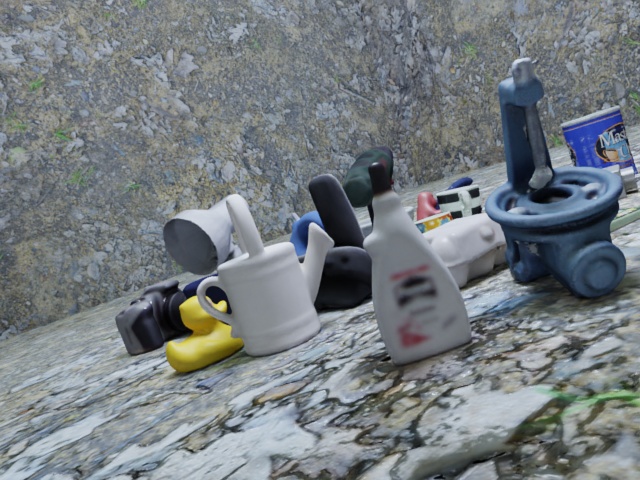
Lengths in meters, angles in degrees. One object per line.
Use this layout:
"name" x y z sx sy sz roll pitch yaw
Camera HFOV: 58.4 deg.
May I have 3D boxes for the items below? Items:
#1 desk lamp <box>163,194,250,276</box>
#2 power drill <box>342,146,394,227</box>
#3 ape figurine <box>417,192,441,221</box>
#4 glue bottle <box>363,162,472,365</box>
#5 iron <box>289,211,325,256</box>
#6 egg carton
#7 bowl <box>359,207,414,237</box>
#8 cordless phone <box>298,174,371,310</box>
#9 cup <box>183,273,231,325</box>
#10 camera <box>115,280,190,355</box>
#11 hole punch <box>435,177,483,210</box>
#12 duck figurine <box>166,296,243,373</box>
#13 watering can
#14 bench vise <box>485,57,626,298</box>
"desk lamp" -0.174 0.026 1.090 0.117 0.213 0.204 -15 6 36
"power drill" 0.110 -0.058 0.997 0.075 0.208 0.230 -16 5 23
"ape figurine" 0.240 -0.061 1.247 0.076 0.092 0.077 -20 5 -13
"glue bottle" 0.072 0.016 0.497 0.078 0.173 0.037 -19 5 -3
"iron" 0.014 0.009 1.006 0.119 0.141 0.257 -21 5 -24
"egg carton" 0.183 0.013 0.740 0.151 0.069 0.107 -22 6 -33
"bowl" 0.128 -0.012 1.217 0.167 0.075 0.167 -18 5 2
"cordless phone" 0.008 0.003 0.829 0.147 0.185 0.094 -14 6 40
"cup" -0.141 0.097 0.863 0.117 0.095 0.092 -14 6 40
"camera" -0.262 0.123 1.003 0.136 0.101 0.143 -16 6 31
"hole punch" 0.301 -0.087 1.313 0.100 0.091 0.109 -14 7 43
"duck figurine" -0.158 0.117 0.751 0.105 0.086 0.077 -22 6 -35
"watering can" -0.068 0.033 0.715 0.173 0.194 0.100 -21 6 -31
"bench vise" 0.201 -0.058 0.570 0.122 0.220 0.207 -20 5 -15
